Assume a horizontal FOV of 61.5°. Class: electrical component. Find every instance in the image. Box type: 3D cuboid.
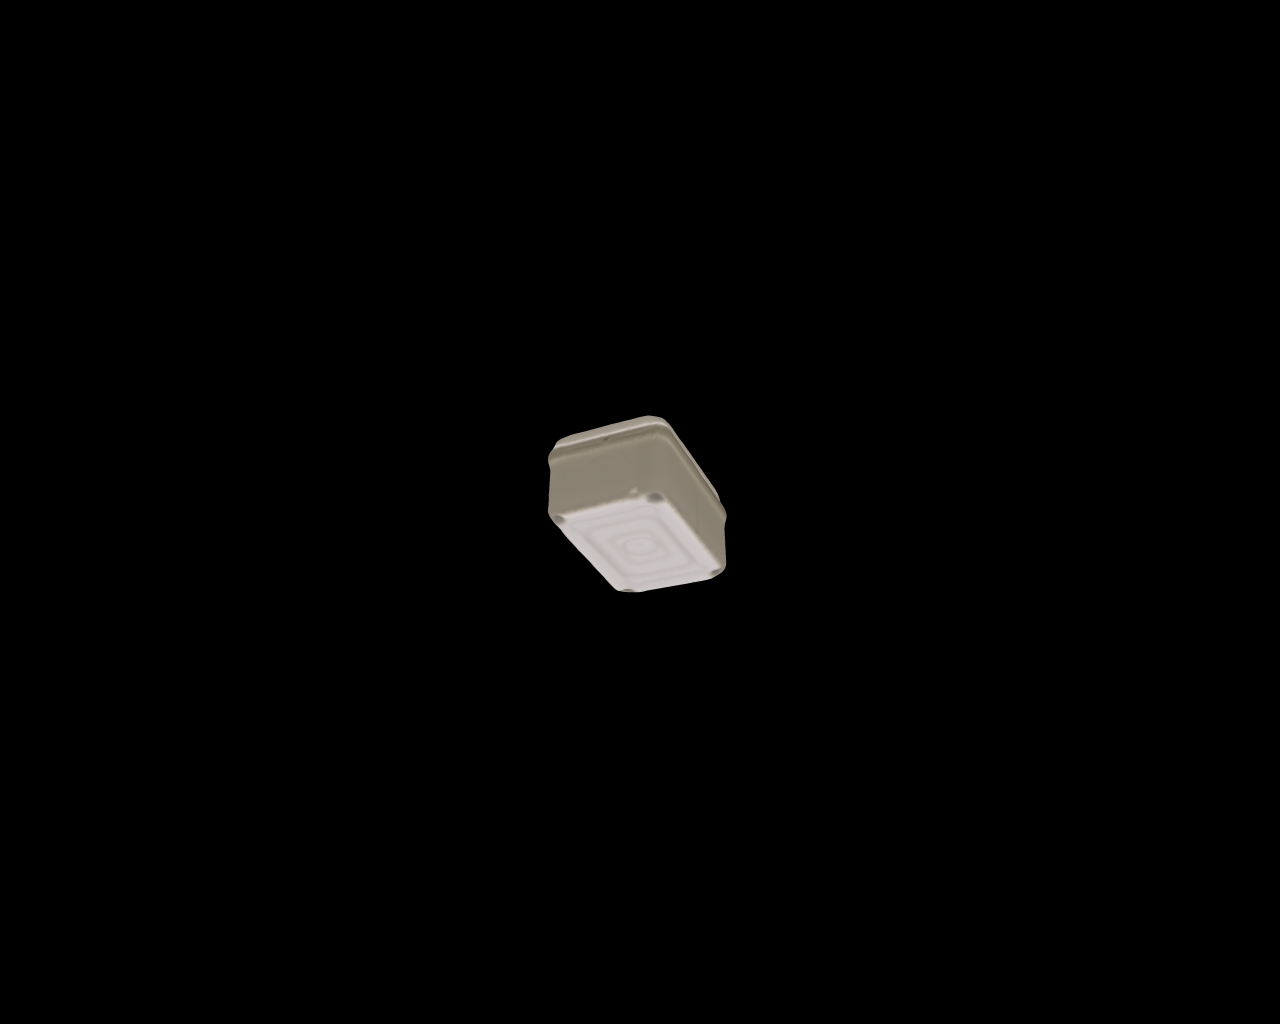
[{"bbox_3d":[0.001,-0.003,0.650,0.078,0.057,0.113,-12,-33,19],"label":"electrical component"}]
